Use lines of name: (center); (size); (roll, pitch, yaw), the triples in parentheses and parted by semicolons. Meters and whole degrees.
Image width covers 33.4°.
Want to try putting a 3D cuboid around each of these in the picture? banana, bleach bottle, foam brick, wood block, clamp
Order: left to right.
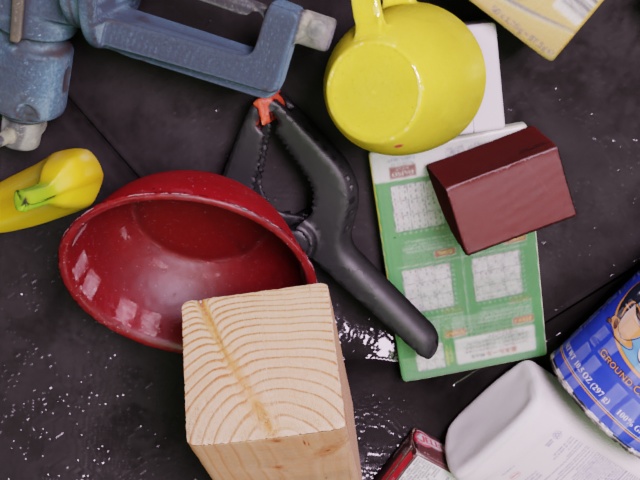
banana: (-0.177, -0.030, 0.662); (0.069, 0.198, 0.037); (-12, 90, -28)
wood block: (-0.024, 0.117, 0.692); (0.090, 0.091, 0.206); (-7, 152, 3)
clamp: (-0.005, 0.001, 0.724); (0.164, 0.036, 0.210); (-1, 112, 10)
foam brick: (0.117, -0.032, 0.692); (0.078, 0.053, 0.051); (-20, 112, 1)
bleach bottle: (0.220, 0.193, 0.802); (0.250, 0.068, 0.103); (35, 114, -18)

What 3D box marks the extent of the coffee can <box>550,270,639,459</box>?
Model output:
coffee can: (0.242, 0.067, 0.722); (0.102, 0.103, 0.140); (36, 109, -15)

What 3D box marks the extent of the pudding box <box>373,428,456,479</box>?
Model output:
pudding box: (0.093, 0.209, 0.821); (0.113, 0.039, 0.090); (31, 111, -11)

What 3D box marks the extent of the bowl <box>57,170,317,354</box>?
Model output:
bowl: (-0.080, 0.006, 0.674); (0.162, 0.055, 0.162); (4, 140, 3)
